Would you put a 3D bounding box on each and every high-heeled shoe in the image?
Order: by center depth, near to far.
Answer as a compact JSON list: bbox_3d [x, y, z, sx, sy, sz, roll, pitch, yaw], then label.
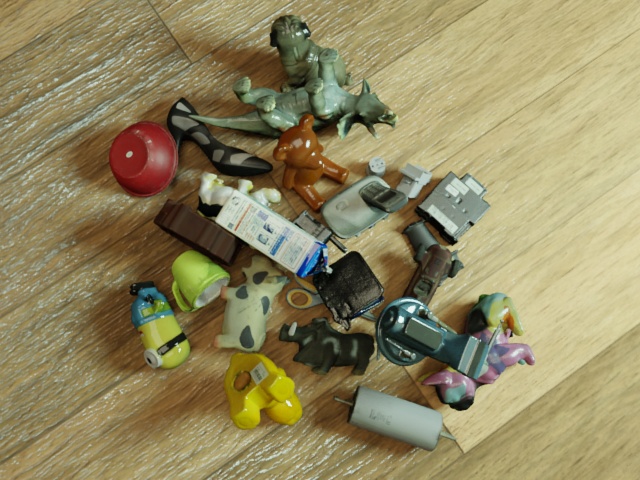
[{"bbox_3d":[-0.206,-0.216,1.122,0.249,0.086,0.145,9,82,8],"label":"high-heeled shoe"}]

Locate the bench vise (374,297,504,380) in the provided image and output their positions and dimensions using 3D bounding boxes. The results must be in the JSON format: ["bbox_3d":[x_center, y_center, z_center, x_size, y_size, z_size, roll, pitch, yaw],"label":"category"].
[{"bbox_3d":[0.181,0.174,0.965,0.223,0.241,0.129,17,82,-21],"label":"bench vise"}]

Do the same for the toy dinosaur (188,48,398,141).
[{"bbox_3d":[-0.045,-0.262,1.103,0.405,0.192,0.131,-8,59,16],"label":"toy dinosaur"}]

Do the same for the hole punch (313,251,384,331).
[{"bbox_3d":[0.059,0.097,1.065,0.116,0.092,0.142,-33,75,3],"label":"hole punch"}]

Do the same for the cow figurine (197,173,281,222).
[{"bbox_3d":[-0.168,-0.077,1.107,0.167,0.068,0.098,11,86,6],"label":"cow figurine"}]

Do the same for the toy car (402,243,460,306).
[{"bbox_3d":[0.199,0.102,1.065,0.089,0.053,0.202,28,97,2],"label":"toy car"}]

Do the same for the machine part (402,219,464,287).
[{"bbox_3d":[0.229,0.020,1.105,0.084,0.039,0.139,-38,84,3],"label":"machine part"}]

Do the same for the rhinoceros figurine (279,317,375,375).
[{"bbox_3d":[0.013,0.208,1.054,0.190,0.073,0.112,9,82,1],"label":"rhinoceros figurine"}]

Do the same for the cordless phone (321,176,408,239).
[{"bbox_3d":[0.090,-0.054,1.038,0.147,0.184,0.088,-32,106,-5],"label":"cordless phone"}]

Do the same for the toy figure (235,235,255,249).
[{"bbox_3d":[-0.095,0.004,1.096,0.155,0.057,0.064,18,73,4],"label":"toy figure"}]

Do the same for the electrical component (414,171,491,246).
[{"bbox_3d":[0.280,-0.072,1.109,0.134,0.058,0.115,-44,85,-7],"label":"electrical component"}]

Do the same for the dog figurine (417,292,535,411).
[{"bbox_3d":[0.286,0.217,1.036,0.219,0.108,0.191,-19,81,0],"label":"dog figurine"}]

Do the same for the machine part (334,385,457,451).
[{"bbox_3d":[0.142,0.340,1.027,0.243,0.079,0.079,19,81,3],"label":"machine part"}]

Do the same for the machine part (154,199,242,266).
[{"bbox_3d":[-0.235,-0.012,1.048,0.179,0.179,0.056,29,78,5],"label":"machine part"}]

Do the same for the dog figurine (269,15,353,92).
[{"bbox_3d":[-0.012,-0.374,1.097,0.172,0.190,0.121,-1,80,-2],"label":"dog figurine"}]

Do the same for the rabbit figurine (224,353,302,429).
[{"bbox_3d":[-0.105,0.291,1.011,0.122,0.173,0.163,-50,39,-8],"label":"rabbit figurine"}]

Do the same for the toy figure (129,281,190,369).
[{"bbox_3d":[-0.319,0.168,1.060,0.089,0.082,0.180,-20,78,-1],"label":"toy figure"}]

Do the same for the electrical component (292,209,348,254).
[{"bbox_3d":[-0.002,-0.003,1.092,0.119,0.075,0.048,44,83,4],"label":"electrical component"}]

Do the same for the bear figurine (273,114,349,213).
[{"bbox_3d":[-0.018,-0.150,1.055,0.132,0.196,0.120,38,79,5],"label":"bear figurine"}]

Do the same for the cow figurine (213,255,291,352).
[{"bbox_3d":[-0.131,0.124,1.065,0.127,0.085,0.195,6,78,7],"label":"cow figurine"}]
